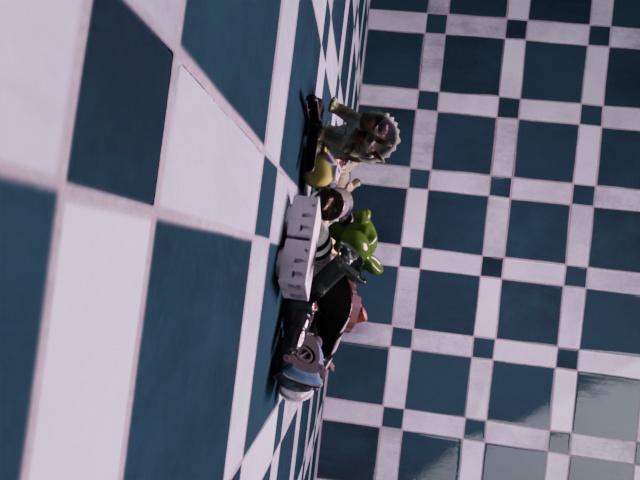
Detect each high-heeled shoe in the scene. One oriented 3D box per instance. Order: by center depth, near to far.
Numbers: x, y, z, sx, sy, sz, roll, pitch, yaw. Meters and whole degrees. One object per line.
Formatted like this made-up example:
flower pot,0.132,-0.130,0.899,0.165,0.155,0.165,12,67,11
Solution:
high-heeled shoe,0.021,0.209,1.305,0.145,0.086,0.249,97,14,-63

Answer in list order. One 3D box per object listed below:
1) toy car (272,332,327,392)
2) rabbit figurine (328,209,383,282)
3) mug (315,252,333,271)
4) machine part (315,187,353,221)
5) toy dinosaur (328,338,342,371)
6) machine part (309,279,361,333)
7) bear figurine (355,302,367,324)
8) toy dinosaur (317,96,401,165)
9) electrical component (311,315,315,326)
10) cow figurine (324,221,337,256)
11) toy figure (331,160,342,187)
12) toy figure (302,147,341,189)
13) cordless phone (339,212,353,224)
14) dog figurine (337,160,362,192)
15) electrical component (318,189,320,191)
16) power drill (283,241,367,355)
toy car,-0.053,0.268,1.158,0.103,0.109,0.162,-60,-161,29
rabbit figurine,0.080,0.018,1.278,0.170,0.121,0.159,-43,116,-79
mug,0.006,0.058,1.319,0.107,0.110,0.081,113,1,-77
machine part,0.033,-0.087,1.284,0.243,0.079,0.079,-36,133,-78
toy dinosaur,-0.003,0.303,1.661,0.470,0.105,0.198,75,24,-47
machine part,0.023,0.168,1.378,0.056,0.180,0.179,24,69,-50
bear figurine,0.041,0.146,1.523,0.120,0.132,0.195,-118,-171,-73
toy dinosaur,0.091,-0.248,1.358,0.405,0.192,0.131,-64,179,-89
electrical component,-0.041,0.160,1.305,0.115,0.058,0.134,68,28,-75
cow figurine,-0.003,-0.006,1.412,0.068,0.098,0.167,-66,144,-54
toy figure,0.030,-0.206,1.558,0.064,0.058,0.154,32,66,-56
toy figure,0.004,-0.159,1.268,0.089,0.082,0.180,-44,-174,3
cordless phone,0.027,-0.040,1.586,0.184,0.147,0.089,28,36,-60
dog figurine,0.048,-0.207,1.703,0.190,0.121,0.172,-18,112,-69
electrical component,0.012,-0.171,1.417,0.078,0.045,0.102,-39,173,-6
power drill,0.003,0.112,1.138,0.207,0.086,0.232,-46,-157,28
